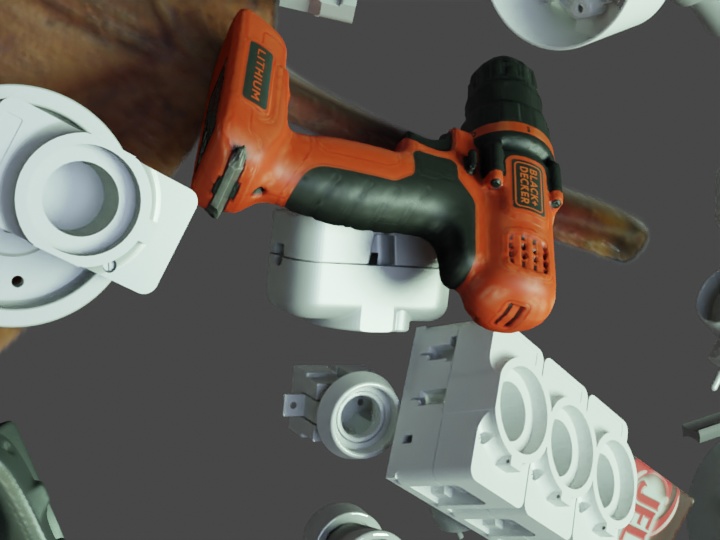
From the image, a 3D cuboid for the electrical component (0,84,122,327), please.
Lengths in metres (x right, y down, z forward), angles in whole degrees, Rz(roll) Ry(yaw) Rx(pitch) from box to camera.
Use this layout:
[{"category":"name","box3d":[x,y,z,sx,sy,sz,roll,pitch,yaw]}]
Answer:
[{"category":"electrical component","box3d":[-0.164,-0.031,0.502,0.108,0.060,0.108,-4,99,-24]}]

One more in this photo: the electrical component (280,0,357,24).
[{"category":"electrical component","box3d":[-0.025,-0.162,0.543,0.057,0.078,0.058,12,67,-3]}]

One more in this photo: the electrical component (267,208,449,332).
[{"category":"electrical component","box3d":[0.000,0.000,0.585,0.095,0.054,0.059,3,96,-25]}]

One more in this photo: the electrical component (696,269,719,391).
[{"category":"electrical component","box3d":[0.258,0.049,0.715,0.077,0.044,0.079,30,85,-25]}]

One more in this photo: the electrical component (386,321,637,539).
[{"category":"electrical component","box3d":[0.091,0.100,0.599,0.150,0.062,0.089,38,54,-39]}]

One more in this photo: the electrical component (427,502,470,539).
[{"category":"electrical component","box3d":[0.053,0.117,0.633,0.040,0.040,0.078,-27,107,-19]}]

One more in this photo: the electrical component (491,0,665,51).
[{"category":"electrical component","box3d":[0.123,-0.175,0.596,0.064,0.099,0.099,-18,104,-28]}]

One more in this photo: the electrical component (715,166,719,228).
[{"category":"electrical component","box3d":[0.283,-0.049,0.704,0.095,0.059,0.053,-5,99,-24]}]

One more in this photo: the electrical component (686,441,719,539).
[{"category":"electrical component","box3d":[0.285,0.166,0.734,0.108,0.060,0.108,-4,98,-24]}]

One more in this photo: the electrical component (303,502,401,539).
[{"category":"electrical component","box3d":[-0.004,0.159,0.605,0.045,0.055,0.045,-4,99,-24]}]

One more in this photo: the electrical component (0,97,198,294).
[{"category":"electrical component","box3d":[-0.122,-0.031,0.455,0.089,0.056,0.050,28,85,-25]}]

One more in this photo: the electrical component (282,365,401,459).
[{"category":"electrical component","box3d":[-0.008,0.076,0.591,0.066,0.055,0.048,2,96,-25]}]

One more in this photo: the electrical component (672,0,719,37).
[{"category":"electrical component","box3d":[0.215,-0.178,0.664,0.055,0.045,0.045,31,84,-24]}]
